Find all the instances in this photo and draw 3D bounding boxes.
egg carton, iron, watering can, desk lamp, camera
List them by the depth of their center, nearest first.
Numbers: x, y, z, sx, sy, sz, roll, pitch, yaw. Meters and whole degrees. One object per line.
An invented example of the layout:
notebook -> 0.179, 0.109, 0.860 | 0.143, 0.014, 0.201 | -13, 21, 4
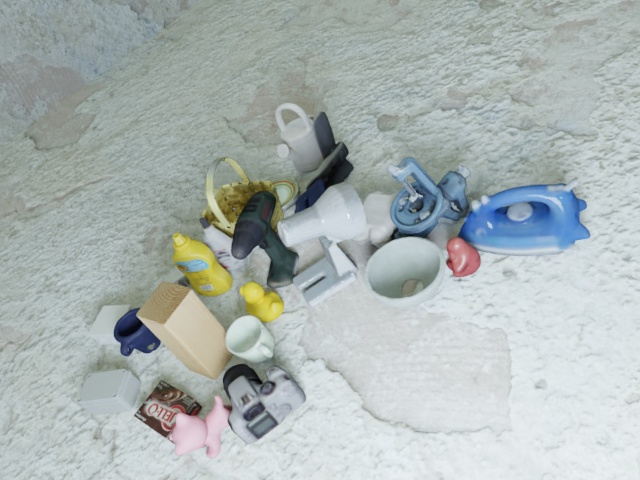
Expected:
camera -> -0.124, 0.284, 1.087 | 0.143, 0.101, 0.136 | -36, 42, -9
iron -> 0.385, -0.052, 1.124 | 0.257, 0.142, 0.118 | -6, 46, 23
desk lamp -> 0.011, 0.004, 1.210 | 0.203, 0.214, 0.117 | -33, 42, -6
egg carton -> 0.136, -0.048, 1.304 | 0.107, 0.070, 0.150 | 9, 53, 34
watering can -> -0.058, -0.282, 1.547 | 0.100, 0.195, 0.173 | -13, 44, 16

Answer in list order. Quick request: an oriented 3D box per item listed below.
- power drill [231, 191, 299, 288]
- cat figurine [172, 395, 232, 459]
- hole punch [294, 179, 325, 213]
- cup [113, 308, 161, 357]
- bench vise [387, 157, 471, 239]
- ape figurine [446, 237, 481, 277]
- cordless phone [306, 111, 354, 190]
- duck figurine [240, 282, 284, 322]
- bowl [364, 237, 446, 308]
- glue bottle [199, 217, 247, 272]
power drill -> -0.122, 0.009, 1.279 | 0.075, 0.209, 0.229 | -12, 44, 17
cat figurine -> -0.218, 0.346, 1.061 | 0.067, 0.118, 0.128 | 23, 62, 41
hole punch -> -0.017, -0.080, 1.401 | 0.101, 0.091, 0.108 | -21, 42, 8
cup -> -0.407, 0.226, 1.298 | 0.091, 0.095, 0.117 | -12, 44, 17
bench vise -> 0.218, -0.110, 1.211 | 0.121, 0.220, 0.208 | 20, 60, 40
ape figurine -> 0.276, 0.028, 1.138 | 0.076, 0.092, 0.078 | 0, 48, 28
cordless phone -> 0.001, -0.221, 1.462 | 0.093, 0.185, 0.148 | 8, 53, 33
duck figurine -> -0.133, 0.129, 1.258 | 0.104, 0.086, 0.078 | 16, 57, 38
bowl -> 0.177, 0.077, 1.154 | 0.167, 0.075, 0.167 | -15, 43, 14
glue bottle -> -0.243, 0.008, 1.371 | 0.078, 0.174, 0.037 | -17, 43, 12
